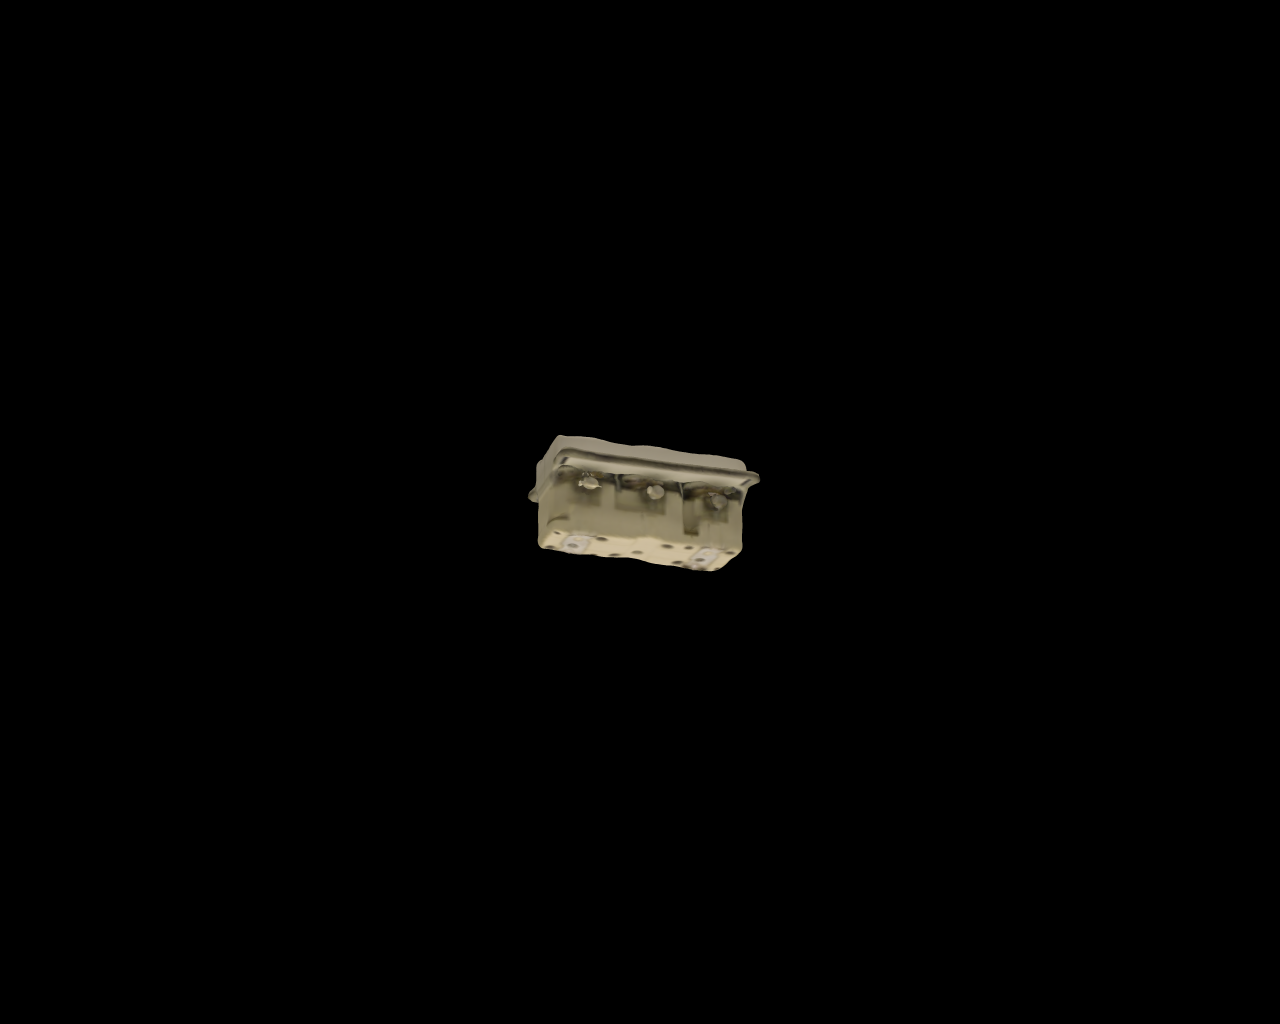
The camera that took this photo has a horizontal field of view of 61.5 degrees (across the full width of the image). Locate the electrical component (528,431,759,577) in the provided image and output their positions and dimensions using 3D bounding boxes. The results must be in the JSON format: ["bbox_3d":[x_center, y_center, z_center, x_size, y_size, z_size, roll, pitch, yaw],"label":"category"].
[{"bbox_3d":[0.001,-0.003,0.650,0.121,0.063,0.078,8,-23,-18],"label":"electrical component"}]
